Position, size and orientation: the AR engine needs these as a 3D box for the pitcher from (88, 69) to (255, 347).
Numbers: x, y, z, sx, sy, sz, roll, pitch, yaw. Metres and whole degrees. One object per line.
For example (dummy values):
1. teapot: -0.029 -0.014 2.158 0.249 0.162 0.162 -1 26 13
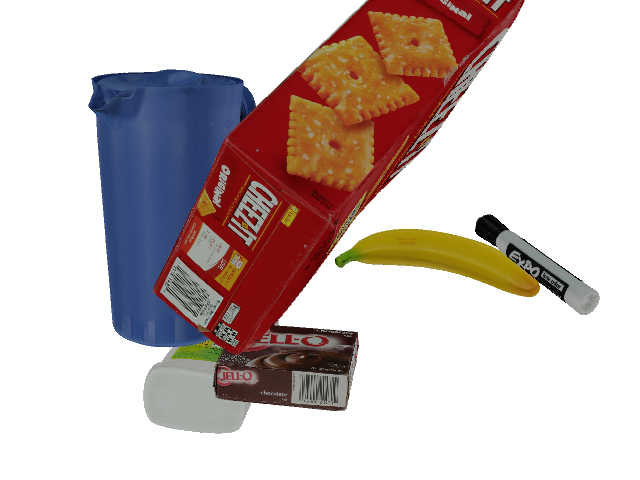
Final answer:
1. pitcher: -0.130 -0.034 0.979 0.149 0.243 0.145 0 15 -7

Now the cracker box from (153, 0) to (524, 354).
1. cracker box: 0.011 -0.052 0.602 0.213 0.072 0.164 -48 -4 -35

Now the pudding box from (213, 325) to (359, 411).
1. pudding box: -0.027 0.105 0.910 0.113 0.039 0.090 6 20 5

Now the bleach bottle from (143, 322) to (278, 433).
1. bleach bottle: -0.103 0.111 1.119 0.102 0.068 0.250 7 20 4

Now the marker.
1. marker: 0.150 0.014 0.758 0.020 0.020 0.121 0 28 -34

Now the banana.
1. banana: 0.117 0.020 1.048 0.198 0.037 0.069 7 44 13
